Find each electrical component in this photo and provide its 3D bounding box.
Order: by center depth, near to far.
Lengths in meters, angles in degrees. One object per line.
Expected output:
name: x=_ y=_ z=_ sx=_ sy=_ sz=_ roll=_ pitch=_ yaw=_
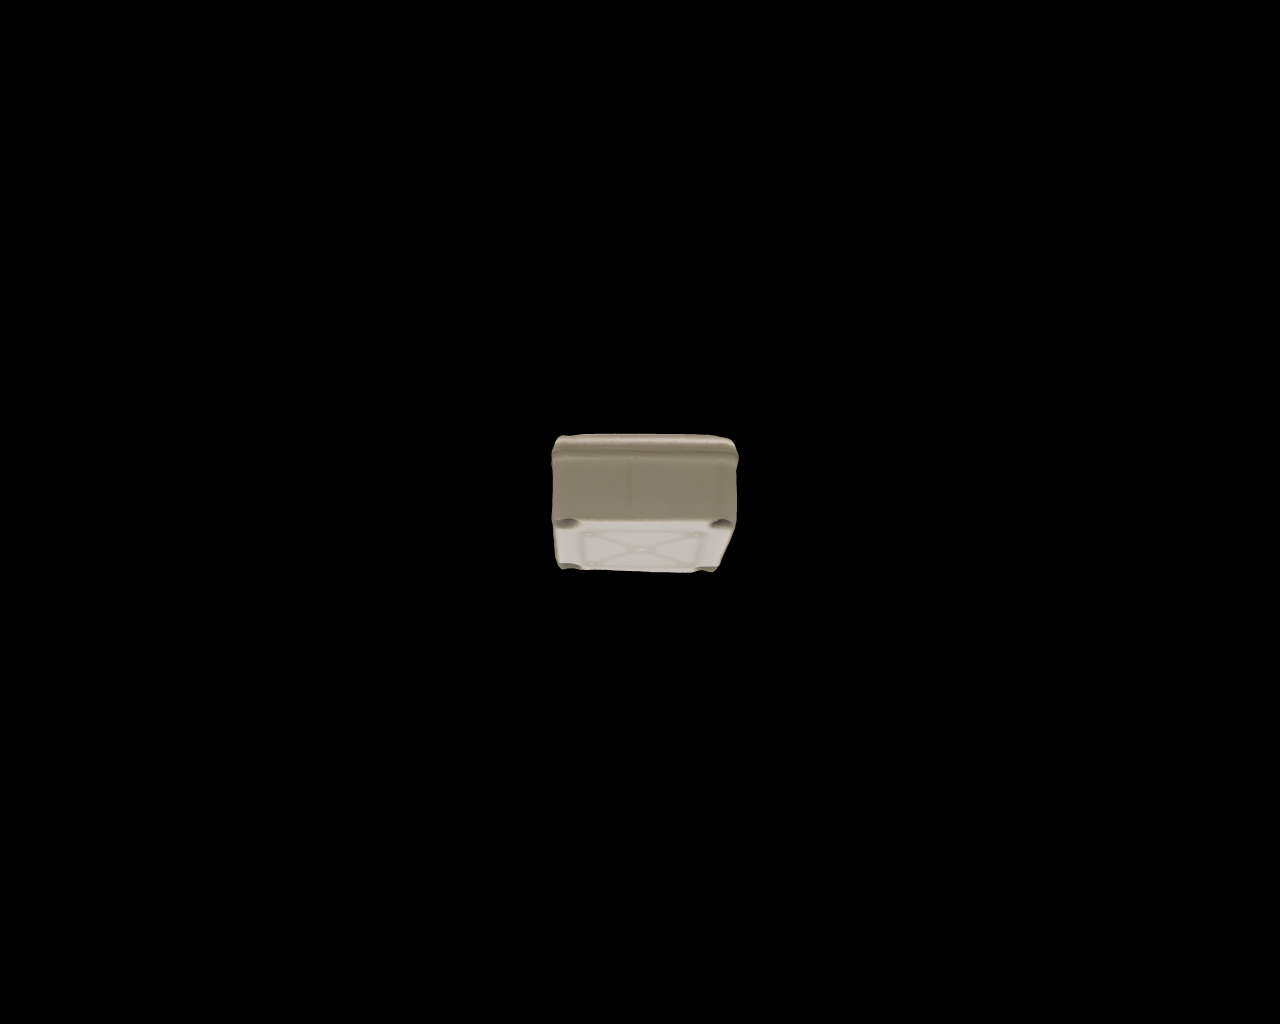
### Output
electrical component: x=0.001 y=-0.003 z=0.650 sx=0.109 sy=0.056 sz=0.108 roll=1 pitch=-19 yaw=-2
